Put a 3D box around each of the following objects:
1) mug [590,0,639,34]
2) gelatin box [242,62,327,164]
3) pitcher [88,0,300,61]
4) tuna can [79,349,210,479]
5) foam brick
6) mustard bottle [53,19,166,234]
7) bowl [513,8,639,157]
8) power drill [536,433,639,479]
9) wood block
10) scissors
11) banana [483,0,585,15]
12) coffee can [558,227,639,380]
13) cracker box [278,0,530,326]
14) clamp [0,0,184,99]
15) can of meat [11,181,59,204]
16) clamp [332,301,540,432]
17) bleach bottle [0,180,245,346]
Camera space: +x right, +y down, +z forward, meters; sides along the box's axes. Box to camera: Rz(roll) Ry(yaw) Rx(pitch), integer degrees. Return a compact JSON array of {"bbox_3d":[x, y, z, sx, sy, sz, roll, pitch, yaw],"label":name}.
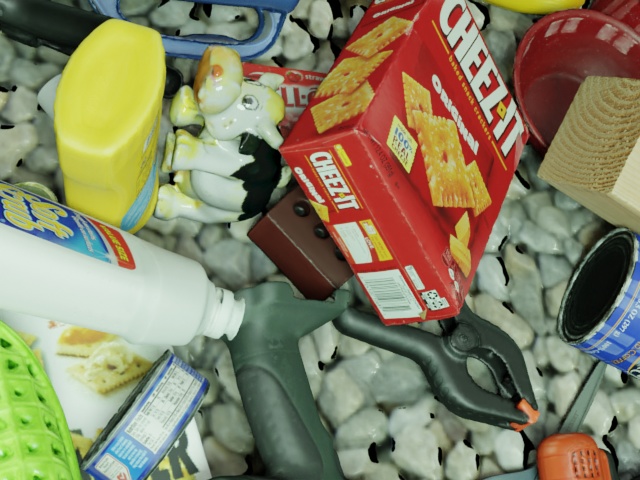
[{"bbox_3d":[0.289,-0.219,0.959,0.093,0.082,0.117,-39,87,-26],"label":"mug"},{"bbox_3d":[-0.023,-0.097,0.837,0.089,0.030,0.073,6,69,-17],"label":"gelatin box"},{"bbox_3d":[-0.131,-0.233,0.806,0.242,0.145,0.149,-1,58,-15],"label":"pitcher"},{"bbox_3d":[-0.102,0.108,0.629,0.033,0.086,0.086,38,63,-6],"label":"tuna can"},{"bbox_3d":[-0.005,0.001,0.795,0.078,0.051,0.053,46,63,2],"label":"foam brick"},{"bbox_3d":[-0.134,-0.051,0.693,0.058,0.192,0.096,15,64,-3],"label":"mustard bottle"},{"bbox_3d":[0.226,-0.114,0.914,0.162,0.055,0.162,6,69,-17],"label":"bowl"},{"bbox_3d":[0.251,0.231,0.787,0.187,0.057,0.184,1,75,-25],"label":"power drill"},{"bbox_3d":[0.284,-0.039,0.835,0.205,0.090,0.091,27,88,-28],"label":"wood block"},{"bbox_3d":[0.160,0.164,0.810,0.096,0.016,0.201,25,65,-13],"label":"scissors"},{"bbox_3d":[0.145,-0.244,0.945,0.197,0.037,0.069,30,66,-6],"label":"banana"},{"bbox_3d":[0.275,0.066,0.838,0.140,0.103,0.102,27,64,-8],"label":"coffee can"},{"bbox_3d":[0.072,-0.071,0.771,0.164,0.072,0.213,58,41,-28],"label":"cracker box"},{"bbox_3d":[-0.201,-0.156,0.745,0.210,0.164,0.036,22,88,-1],"label":"clamp"},{"bbox_3d":[-0.221,0.011,0.700,0.102,0.084,0.057,-19,78,-24],"label":"can of meat"},{"bbox_3d":[0.103,0.070,0.816,0.171,0.039,0.120,40,67,-1],"label":"clamp"},{"bbox_3d":[-0.166,0.008,0.629,0.250,0.102,0.068,19,107,-19],"label":"bleach bottle"}]
